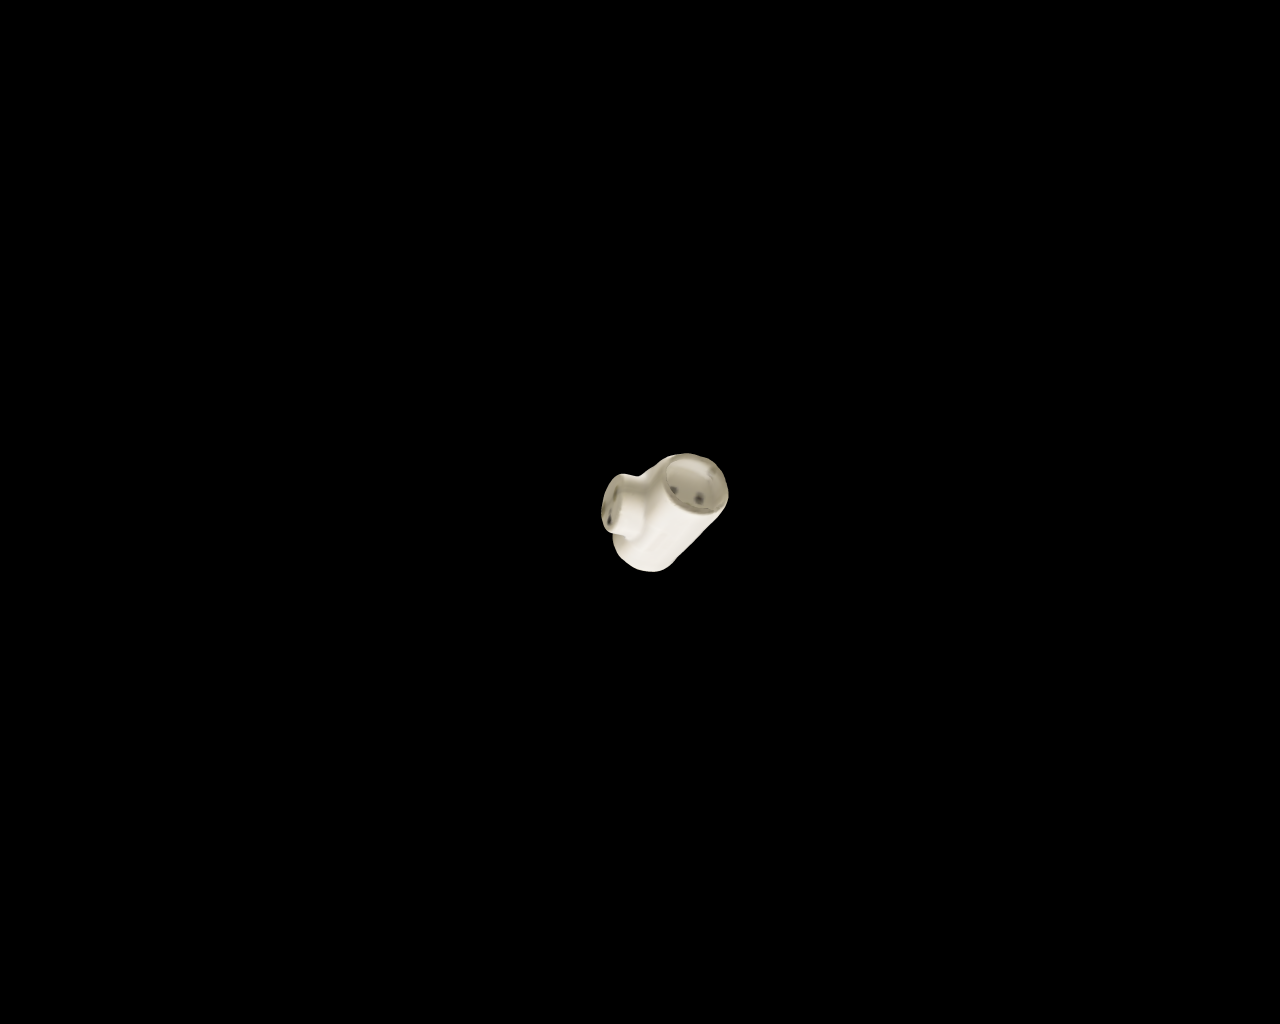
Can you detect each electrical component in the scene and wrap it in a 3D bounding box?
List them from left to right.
[{"bbox_3d":[0.001,-0.003,0.650,0.079,0.043,0.077,12,-33,-19],"label":"electrical component"}]
